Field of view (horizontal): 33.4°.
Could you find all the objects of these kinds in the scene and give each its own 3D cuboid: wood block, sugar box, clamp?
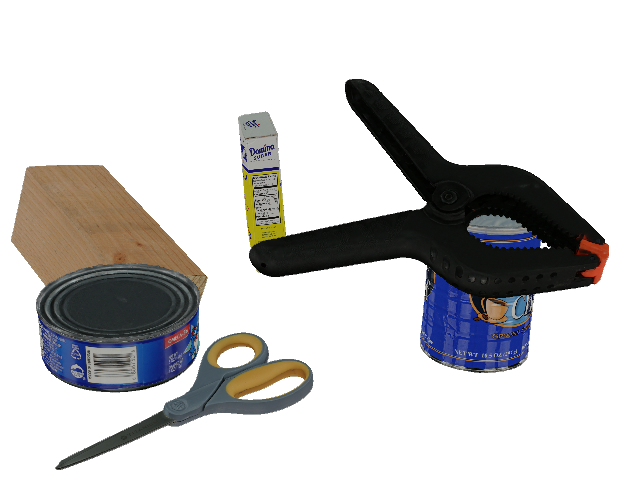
[{"bbox_3d":[-0.208,0.016,1.027,0.090,0.091,0.206,-5,35,-42],"label":"wood block"},{"bbox_3d":[-0.071,-0.060,1.309,0.048,0.176,0.093,-9,25,-6],"label":"sugar box"},{"bbox_3d":[0.070,-0.011,0.665,0.210,0.164,0.036,25,-29,18],"label":"clamp"}]

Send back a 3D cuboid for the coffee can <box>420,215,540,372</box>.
[{"bbox_3d":[0.148,0.037,0.988,0.103,0.140,0.103,2,20,-1],"label":"coffee can"}]

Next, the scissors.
[{"bbox_3d":[-0.104,0.113,0.791,0.201,0.016,0.096,-11,34,-21],"label":"scissors"}]

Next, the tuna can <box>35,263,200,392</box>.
[{"bbox_3d":[-0.107,0.045,0.571,0.086,0.034,0.086,2,25,-1],"label":"tuna can"}]
